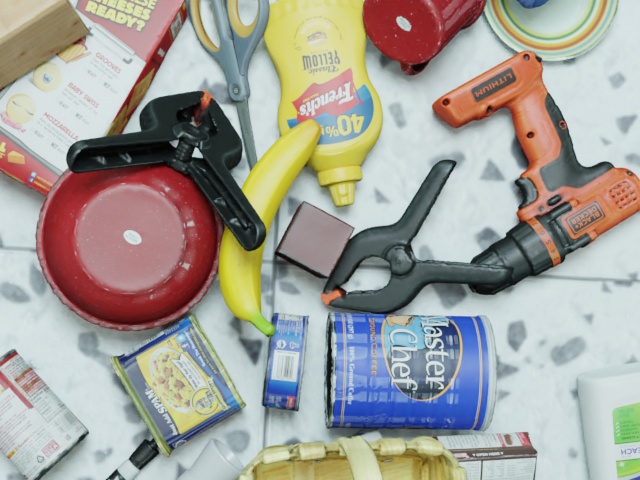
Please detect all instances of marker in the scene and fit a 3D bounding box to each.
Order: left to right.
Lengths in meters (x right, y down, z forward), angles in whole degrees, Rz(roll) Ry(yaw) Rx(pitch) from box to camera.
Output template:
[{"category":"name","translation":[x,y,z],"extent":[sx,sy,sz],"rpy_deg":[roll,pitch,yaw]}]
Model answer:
[{"category":"marker","translation":[-0.190,0.225,0.963],"extent":[0.020,0.020,0.121],"rpy_deg":[45,86,0]}]

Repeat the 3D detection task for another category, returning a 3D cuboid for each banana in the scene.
[{"category":"banana","translation":[-0.048,-0.013,0.914],"extent":[0.070,0.037,0.198],"rpy_deg":[6,73,18]}]

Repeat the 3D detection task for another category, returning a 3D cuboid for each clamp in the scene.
[{"category":"clamp","translation":[-0.122,-0.078,0.893],"extent":[0.164,0.210,0.036],"rpy_deg":[22,118,-17]},{"category":"clamp","translation":[0.084,0.022,0.956],"extent":[0.172,0.039,0.120],"rpy_deg":[-38,78,16]}]

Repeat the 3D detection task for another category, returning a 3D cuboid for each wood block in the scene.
[{"category":"wood block","translation":[-0.306,-0.162,0.869],"extent":[0.206,0.090,0.091],"rpy_deg":[-33,85,-3]}]

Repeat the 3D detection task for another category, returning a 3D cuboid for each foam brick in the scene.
[{"category":"foam brick","translation":[-0.006,0.001,0.955],"extent":[0.051,0.078,0.053],"rpy_deg":[28,87,-3]}]

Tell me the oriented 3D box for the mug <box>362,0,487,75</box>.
[{"category":"mug","translation":[0.089,-0.201,0.957],"extent":[0.093,0.117,0.081],"rpy_deg":[24,48,20]}]

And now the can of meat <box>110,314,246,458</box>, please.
[{"category":"can of meat","translation":[-0.125,0.128,0.953],"extent":[0.084,0.057,0.102],"rpy_deg":[-30,90,-6]}]

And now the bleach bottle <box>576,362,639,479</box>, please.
[{"category":"bleach bottle","translation":[0.301,0.240,0.968],"extent":[0.102,0.068,0.251],"rpy_deg":[-9,90,-4]}]

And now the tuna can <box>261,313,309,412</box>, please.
[{"category":"tuna can","translation":[-0.031,0.107,0.944],"extent":[0.033,0.086,0.086],"rpy_deg":[7,87,-2]}]

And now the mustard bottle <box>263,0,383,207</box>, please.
[{"category":"mustard bottle","translation":[0.007,-0.125,0.971],"extent":[0.096,0.058,0.191],"rpy_deg":[-10,88,0]}]

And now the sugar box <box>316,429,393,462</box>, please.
[{"category":"sugar box","translation":[-0.008,0.247,0.959],"extent":[0.176,0.048,0.093],"rpy_deg":[-25,89,-8]}]

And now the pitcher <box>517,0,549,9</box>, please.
[{"category":"pitcher","translation":[0.156,-0.333,0.948],"extent":[0.149,0.145,0.243],"rpy_deg":[-40,85,10]}]

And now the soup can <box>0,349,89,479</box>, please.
[{"category":"soup can","translation":[-0.261,0.155,0.938],"extent":[0.068,0.068,0.102],"rpy_deg":[-43,90,-4]}]

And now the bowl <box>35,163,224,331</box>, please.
[{"category":"bowl","translation":[-0.159,-0.001,0.897],"extent":[0.162,0.055,0.162],"rpy_deg":[0,91,-9]}]

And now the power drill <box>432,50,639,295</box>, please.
[{"category":"power drill","translation":[0.180,-0.063,0.980],"extent":[0.184,0.057,0.187],"rpy_deg":[-31,91,-4]}]

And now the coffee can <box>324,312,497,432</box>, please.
[{"category":"coffee can","translation":[0.076,0.116,0.940],"extent":[0.140,0.103,0.103],"rpy_deg":[1,87,-3]}]

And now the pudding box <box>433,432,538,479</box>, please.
[{"category":"pudding box","translation":[0.141,0.227,0.948],"extent":[0.090,0.039,0.113],"rpy_deg":[-2,117,-8]}]

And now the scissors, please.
[{"category":"scissors","translation":[-0.063,-0.151,0.966],"extent":[0.096,0.016,0.202],"rpy_deg":[-25,86,39]}]

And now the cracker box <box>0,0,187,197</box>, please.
[{"category":"cracker box","translation":[-0.240,-0.158,0.954],"extent":[0.164,0.072,0.213],"rpy_deg":[29,85,-2]}]
